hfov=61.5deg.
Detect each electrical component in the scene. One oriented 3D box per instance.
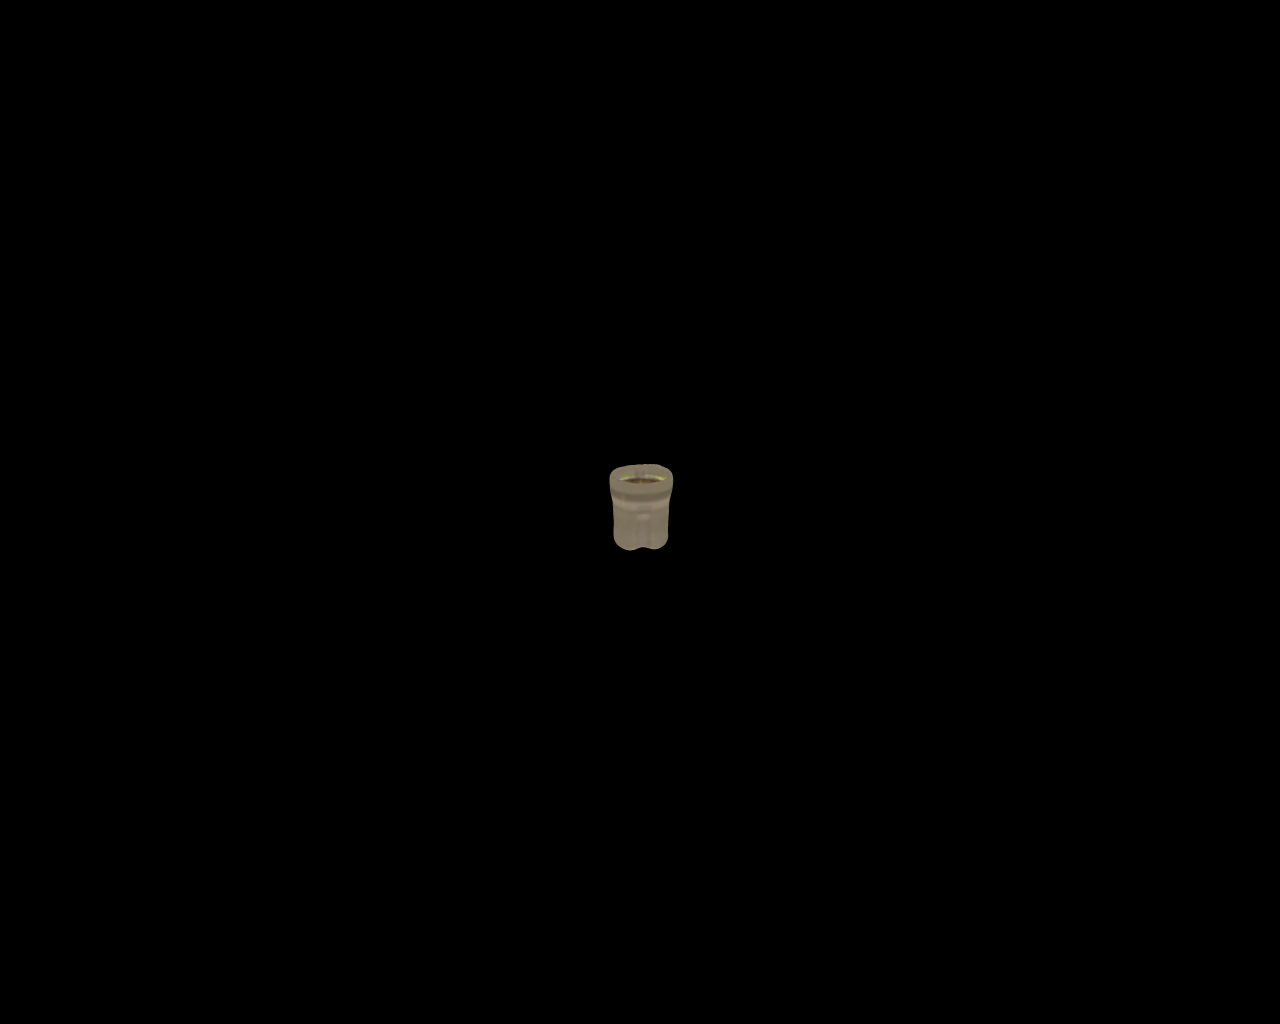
[{"bbox_3d":[0.001,-0.003,0.650,0.040,0.046,0.040,0,19,0],"label":"electrical component"}]
